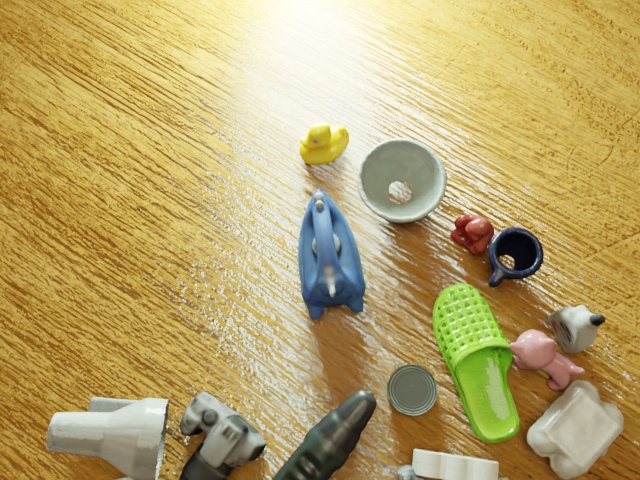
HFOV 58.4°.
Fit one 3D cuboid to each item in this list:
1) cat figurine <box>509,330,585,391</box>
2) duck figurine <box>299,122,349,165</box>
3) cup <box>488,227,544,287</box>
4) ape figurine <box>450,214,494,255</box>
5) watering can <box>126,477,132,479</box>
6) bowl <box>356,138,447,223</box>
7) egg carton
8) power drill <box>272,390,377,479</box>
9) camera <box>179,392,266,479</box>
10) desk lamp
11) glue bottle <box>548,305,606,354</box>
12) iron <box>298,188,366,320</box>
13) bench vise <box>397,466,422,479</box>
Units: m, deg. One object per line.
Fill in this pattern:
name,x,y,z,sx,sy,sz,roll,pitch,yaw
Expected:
cat figurine,0.375,0.193,0.950,0.127,0.118,0.067,29,77,12
duck figurine,0.006,-0.199,1.112,0.104,0.086,0.077,-26,73,-4
cup,0.330,0.044,1.011,0.091,0.095,0.118,36,79,14
ape figurine,0.282,-0.016,1.035,0.076,0.092,0.078,-11,72,1
watering can,-0.321,0.431,0.885,0.101,0.194,0.173,4,73,6
bowl,0.152,-0.102,1.079,0.167,0.075,0.167,-1,73,4
egg carton,0.418,0.310,0.937,0.150,0.069,0.107,-44,75,-9
power drill,0.005,0.327,0.887,0.075,0.208,0.230,39,79,14
camera,-0.183,0.347,0.950,0.143,0.101,0.137,35,78,13
desk lamp,-0.320,0.310,0.912,0.203,0.213,0.118,3,73,5
glue bottle,0.425,0.140,0.934,0.037,0.173,0.078,-25,73,-3
iron,0.009,0.004,1.021,0.118,0.141,0.258,-10,73,1
bench vise,0.152,0.449,0.833,0.121,0.220,0.207,-36,74,-7
